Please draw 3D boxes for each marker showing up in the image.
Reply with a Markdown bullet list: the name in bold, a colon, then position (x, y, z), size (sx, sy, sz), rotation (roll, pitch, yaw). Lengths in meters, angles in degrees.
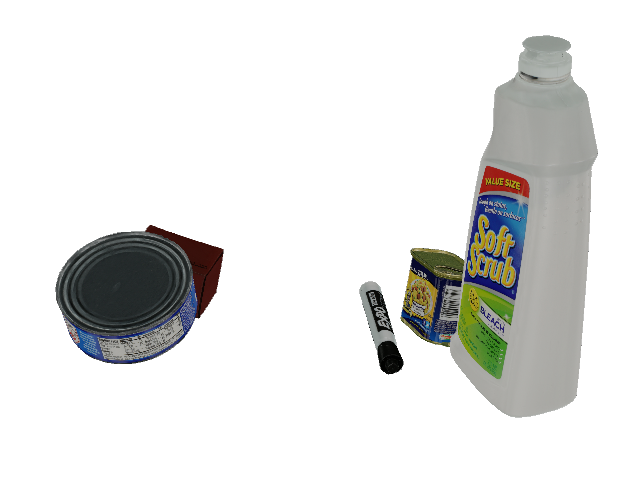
- **marker**: position (0.049, 0.071, 0.873), size (0.020, 0.020, 0.121), rotation (0, 27, -7)

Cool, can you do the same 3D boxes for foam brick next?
- **foam brick**: position (-0.139, 0.029, 1.009), size (0.078, 0.051, 0.053), rotation (19, 33, 7)

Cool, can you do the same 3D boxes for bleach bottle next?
- **bleach bottle**: position (0.133, -0.011, 0.694), size (0.068, 0.251, 0.103), rotation (-12, 32, -17)

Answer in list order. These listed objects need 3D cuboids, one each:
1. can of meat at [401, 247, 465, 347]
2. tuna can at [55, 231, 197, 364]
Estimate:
- **can of meat**: position (0.132, 0.063, 1.188), size (0.057, 0.084, 0.102), rotation (5, 14, -19)
- **tuna can**: position (-0.121, 0.036, 0.676), size (0.086, 0.086, 0.034), rotation (0, -44, 4)
